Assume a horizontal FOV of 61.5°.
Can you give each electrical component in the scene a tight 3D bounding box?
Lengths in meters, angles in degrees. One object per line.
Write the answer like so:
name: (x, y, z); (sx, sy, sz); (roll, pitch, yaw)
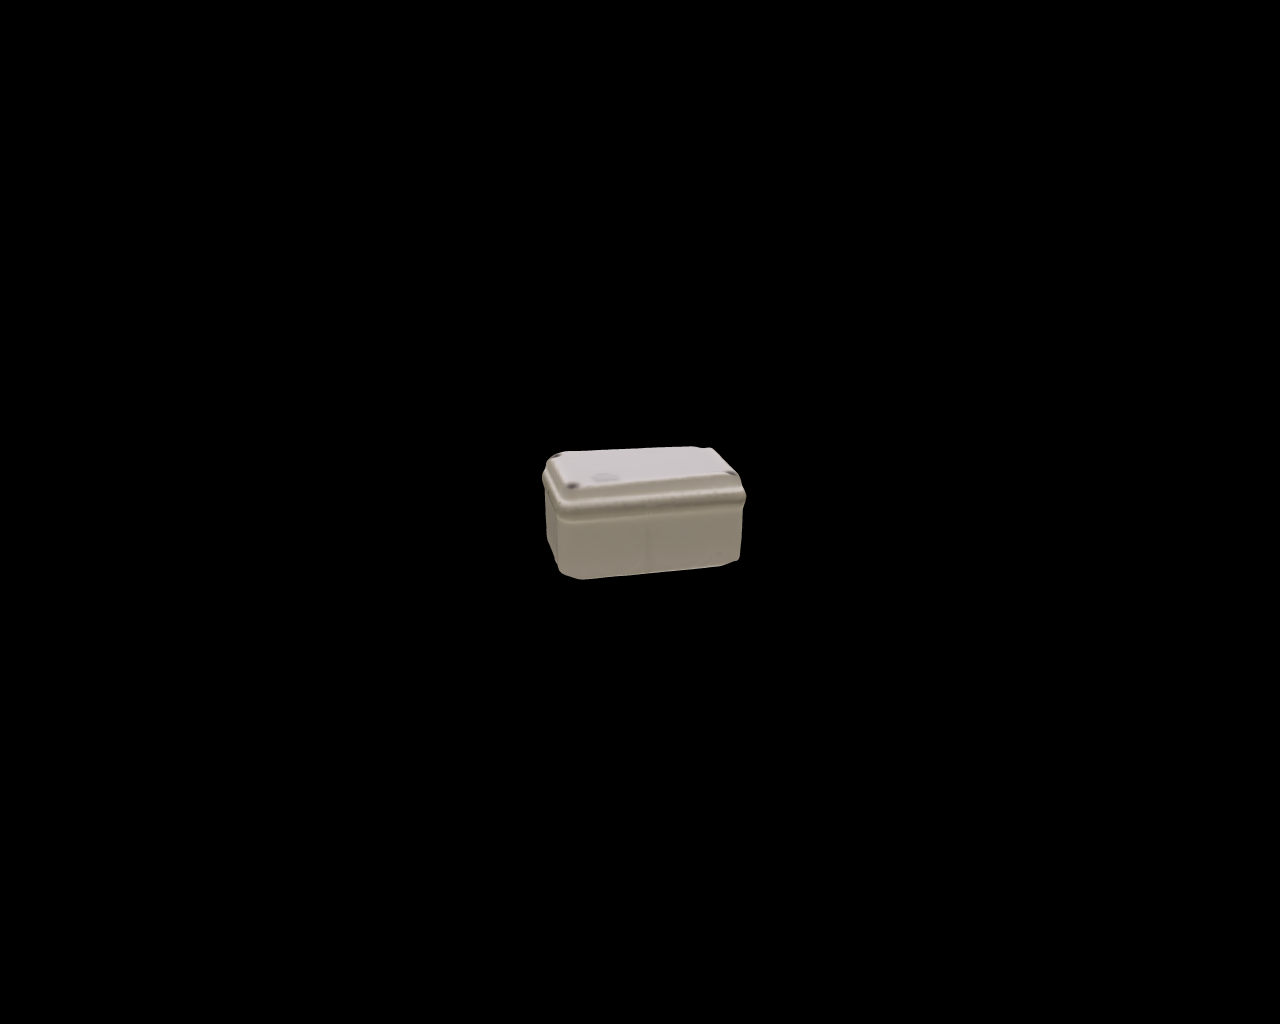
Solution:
electrical component: (0.001, -0.003, 0.650); (0.113, 0.057, 0.078); (-4, 20, -12)
